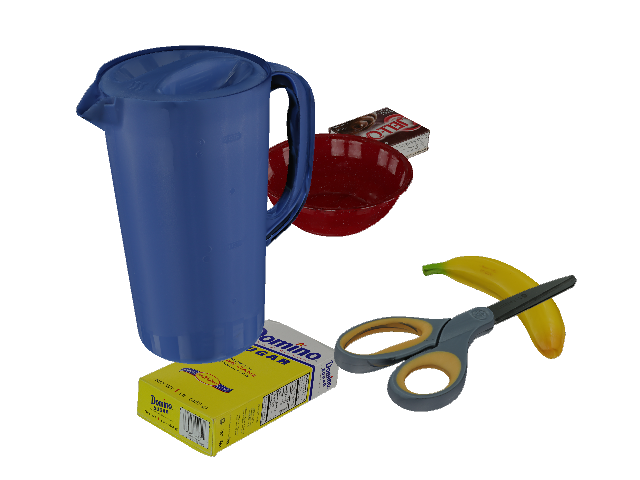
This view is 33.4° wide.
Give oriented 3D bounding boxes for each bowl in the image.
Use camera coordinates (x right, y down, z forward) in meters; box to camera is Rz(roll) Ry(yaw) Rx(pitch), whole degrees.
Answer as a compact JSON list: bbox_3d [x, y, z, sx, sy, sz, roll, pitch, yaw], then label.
[{"bbox_3d":[0.012,-0.050,1.096,0.162,0.055,0.162,1,32,-1],"label":"bowl"}]

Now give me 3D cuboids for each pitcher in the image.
[{"bbox_3d":[-0.092,-0.029,0.862,0.149,0.243,0.144,8,29,16],"label":"pitcher"}]

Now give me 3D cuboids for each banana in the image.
[{"bbox_3d":[0.187,0.058,1.061,0.069,0.037,0.198,-33,36,-18],"label":"banana"}]

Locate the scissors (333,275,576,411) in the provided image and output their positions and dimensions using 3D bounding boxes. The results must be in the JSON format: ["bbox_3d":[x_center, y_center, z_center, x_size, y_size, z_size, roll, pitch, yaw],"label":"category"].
[{"bbox_3d":[0.109,0.067,0.717,0.201,0.016,0.096,-10,35,-18],"label":"scissors"}]

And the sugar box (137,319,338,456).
[{"bbox_3d":[-0.071,0.128,0.972,0.093,0.048,0.175,23,30,32],"label":"sugar box"}]

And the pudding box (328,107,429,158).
[{"bbox_3d":[0.081,-0.140,1.478,0.113,0.039,0.090,-25,40,-31],"label":"pudding box"}]
